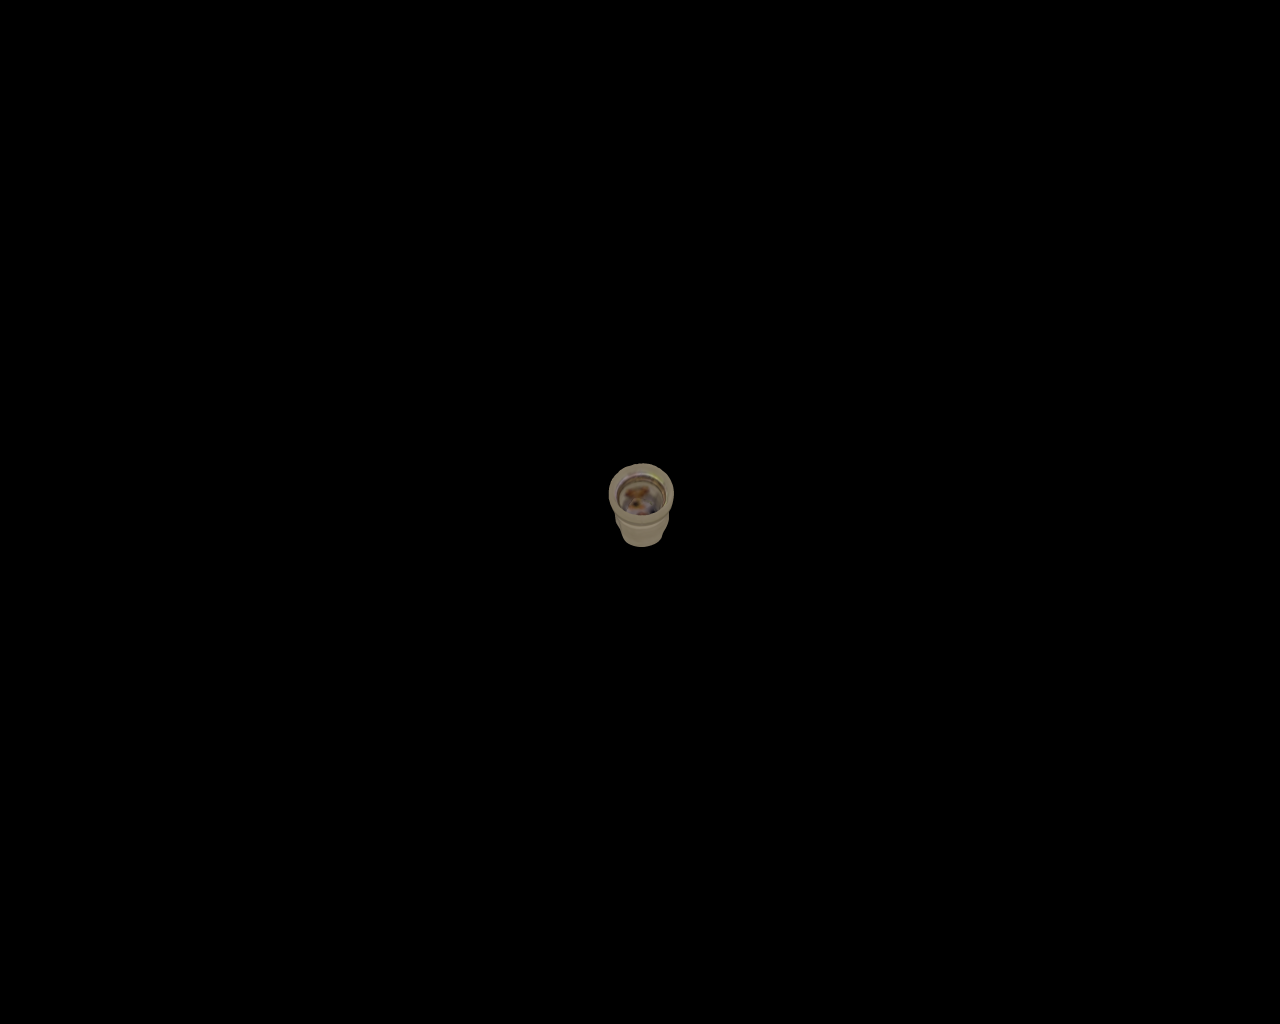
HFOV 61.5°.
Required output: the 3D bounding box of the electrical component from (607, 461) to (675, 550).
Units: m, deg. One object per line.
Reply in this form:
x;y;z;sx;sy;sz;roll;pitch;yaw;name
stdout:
0.001;-0.003;0.650;0.040;0.040;0.046;0;-30;0;electrical component
